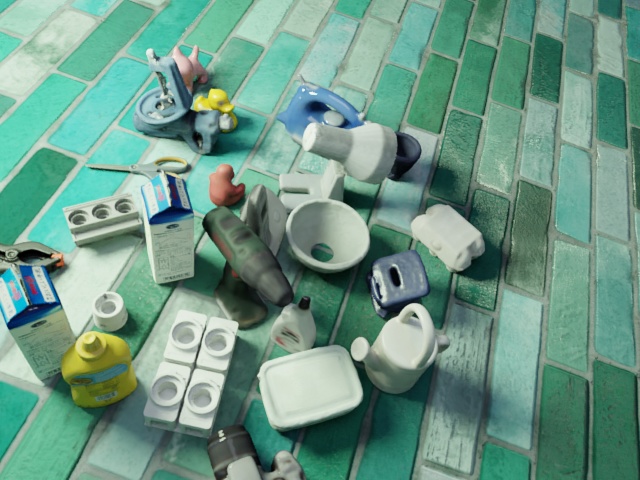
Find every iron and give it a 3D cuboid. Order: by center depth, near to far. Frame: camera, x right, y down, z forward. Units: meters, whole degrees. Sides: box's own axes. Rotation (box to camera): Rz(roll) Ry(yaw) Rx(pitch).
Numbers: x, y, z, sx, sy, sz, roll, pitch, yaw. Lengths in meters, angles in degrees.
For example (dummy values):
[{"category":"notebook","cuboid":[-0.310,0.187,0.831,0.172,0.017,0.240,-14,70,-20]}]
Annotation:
[{"category":"iron","cuboid":[0.038,-0.267,1.285,0.258,0.141,0.119,29,54,8]}]

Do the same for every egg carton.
[{"category":"egg carton","cuboid":[0.266,-0.005,1.199,0.107,0.069,0.150,-35,69,-31]}]

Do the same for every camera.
[{"category":"camera","cuboid":[-0.103,0.341,0.851,0.143,0.101,0.136,-14,60,-22]}]

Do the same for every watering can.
[{"category":"watering can","cuboid":[0.140,0.181,0.961,0.173,0.194,0.100,-25,64,-27]}]

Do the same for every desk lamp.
[{"category":"desk lamp","cuboid":[0.032,-0.148,1.155,0.203,0.213,0.118,0,55,-13]}]

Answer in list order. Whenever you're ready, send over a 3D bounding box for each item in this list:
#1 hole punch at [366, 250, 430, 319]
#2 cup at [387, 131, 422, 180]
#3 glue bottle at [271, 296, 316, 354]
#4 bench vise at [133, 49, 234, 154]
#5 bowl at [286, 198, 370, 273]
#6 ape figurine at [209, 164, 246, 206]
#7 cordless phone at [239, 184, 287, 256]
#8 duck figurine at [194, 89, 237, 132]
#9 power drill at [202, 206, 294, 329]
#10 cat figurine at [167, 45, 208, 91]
[{"category":"hole punch","cuboid":[0.148,0.082,1.097,0.101,0.091,0.108,-4,56,-15]},{"category":"cup","cuboid":[0.160,-0.177,1.279,0.118,0.095,0.091,-16,60,-22]},{"category":"glue bottle","cuboid":[-0.038,0.138,0.963,0.078,0.173,0.037,26,54,6]},{"category":"bench vise","cuboid":[-0.282,-0.291,1.178,0.208,0.220,0.121,0,56,-13]},{"category":"bowl","cuboid":[0.010,0.004,1.130,0.167,0.075,0.167,6,54,-9]},{"category":"ape figurine","cuboid":[-0.192,-0.117,1.157,0.077,0.092,0.076,36,56,13]},{"category":"cordless phone","cuboid":[-0.106,-0.058,1.078,0.094,0.185,0.147,14,54,-3]},{"category":"duck figurine","cuboid":[-0.232,-0.300,1.280,0.104,0.086,0.078,30,54,9]},{"category":"power drill","cuboid":[-0.125,0.062,0.974,0.076,0.208,0.229,-26,65,-27]},{"category":"cat figurine","cuboid":[-0.309,-0.394,1.307,0.067,0.118,0.128,25,54,5]}]
